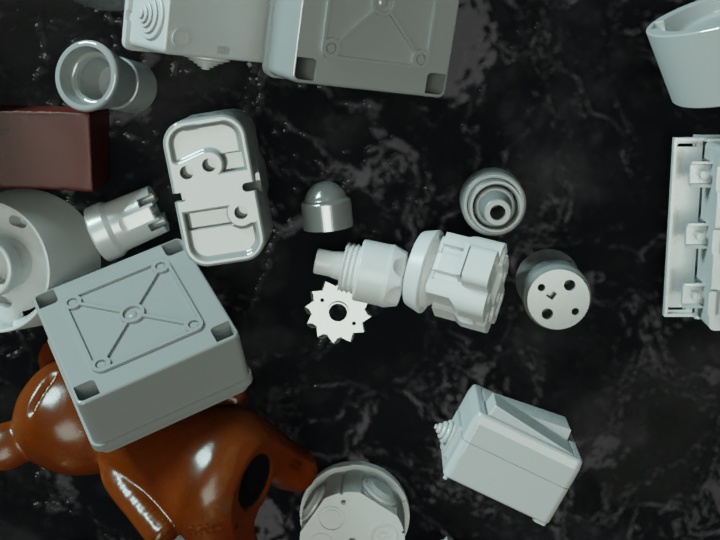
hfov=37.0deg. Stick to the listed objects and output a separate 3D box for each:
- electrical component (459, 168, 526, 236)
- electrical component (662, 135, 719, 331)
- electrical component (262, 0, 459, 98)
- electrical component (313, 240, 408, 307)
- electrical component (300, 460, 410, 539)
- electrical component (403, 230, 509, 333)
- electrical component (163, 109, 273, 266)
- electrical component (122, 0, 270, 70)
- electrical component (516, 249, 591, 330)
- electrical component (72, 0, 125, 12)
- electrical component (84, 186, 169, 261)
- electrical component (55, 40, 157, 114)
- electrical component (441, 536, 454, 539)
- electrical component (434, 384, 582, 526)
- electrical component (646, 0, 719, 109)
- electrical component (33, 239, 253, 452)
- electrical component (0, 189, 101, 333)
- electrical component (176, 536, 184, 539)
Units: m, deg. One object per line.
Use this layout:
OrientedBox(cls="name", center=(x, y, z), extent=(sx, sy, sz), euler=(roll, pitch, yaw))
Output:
OrientedBox(cls="electrical component", center=(0.088, -0.043, 0.707), extent=(0.043, 0.062, 0.043), euler=(1, 103, 2))
OrientedBox(cls="electrical component", center=(0.245, -0.025, 0.705), extent=(0.079, 0.063, 0.121), euler=(0, 104, 2))
OrientedBox(cls="electrical component", center=(0.003, -0.166, 0.664), extent=(0.109, 0.056, 0.108), euler=(1, 105, -26))
OrientedBox(cls="electrical component", center=(0.000, 0.000, 0.731), extent=(0.062, 0.043, 0.043), euler=(12, 104, 1))
OrientedBox(cls="electrical component", center=(-0.004, 0.182, 0.771), extent=(0.080, 0.051, 0.080), euler=(1, 104, 2))
OrientedBox(cls="electrical component", center=(0.064, 0.006, 0.718), extent=(0.057, 0.078, 0.058), euler=(15, 71, 16))
OrientedBox(cls="electrical component", center=(-0.092, -0.056, 0.713), extent=(0.054, 0.059, 0.095), euler=(-8, 103, 4))
OrientedBox(cls="electrical component", center=(-0.094, -0.175, 0.666), extent=(0.100, 0.048, 0.099), euler=(-4, 108, -41))
OrientedBox(cls="electrical component", center=(0.130, 0.013, 0.723), extent=(0.045, 0.055, 0.045), euler=(1, 103, 2))
OrientedBox(cls="electrical component", center=(-0.171, -0.218, 0.687), extent=(0.099, 0.064, 0.099), euler=(2, 99, 15))
OrientedBox(cls="electrical component", center=(-0.158, -0.033, 0.732), extent=(0.046, 0.040, 0.040), euler=(-23, 102, 1))
OrientedBox(cls="electrical component", center=(-0.161, -0.121, 0.696), extent=(0.044, 0.065, 0.044), euler=(1, 92, 17))
OrientedBox(cls="electrical component", center=(0.051, 0.225, 0.783), extent=(0.081, 0.043, 0.043), euler=(-35, 100, 9))
OrientedBox(cls="electrical component", center=(0.099, 0.121, 0.746), extent=(0.096, 0.061, 0.061), euler=(26, 103, -4))
OrientedBox(cls="electrical component", center=(0.237, -0.134, 0.659), extent=(0.108, 0.108, 0.060), euler=(-18, 108, 6))
OrientedBox(cls="electrical component", center=(-0.141, 0.046, 0.697), extent=(0.109, 0.108, 0.056), euler=(-23, 137, -16))
OrientedBox(cls="electrical component", center=(-0.239, -0.005, 0.741), extent=(0.099, 0.064, 0.099), euler=(3, 100, 15))
OrientedBox(cls="electrical component", center=(-0.122, 0.225, 0.792), extent=(0.040, 0.040, 0.078), euler=(7, 104, 1))
